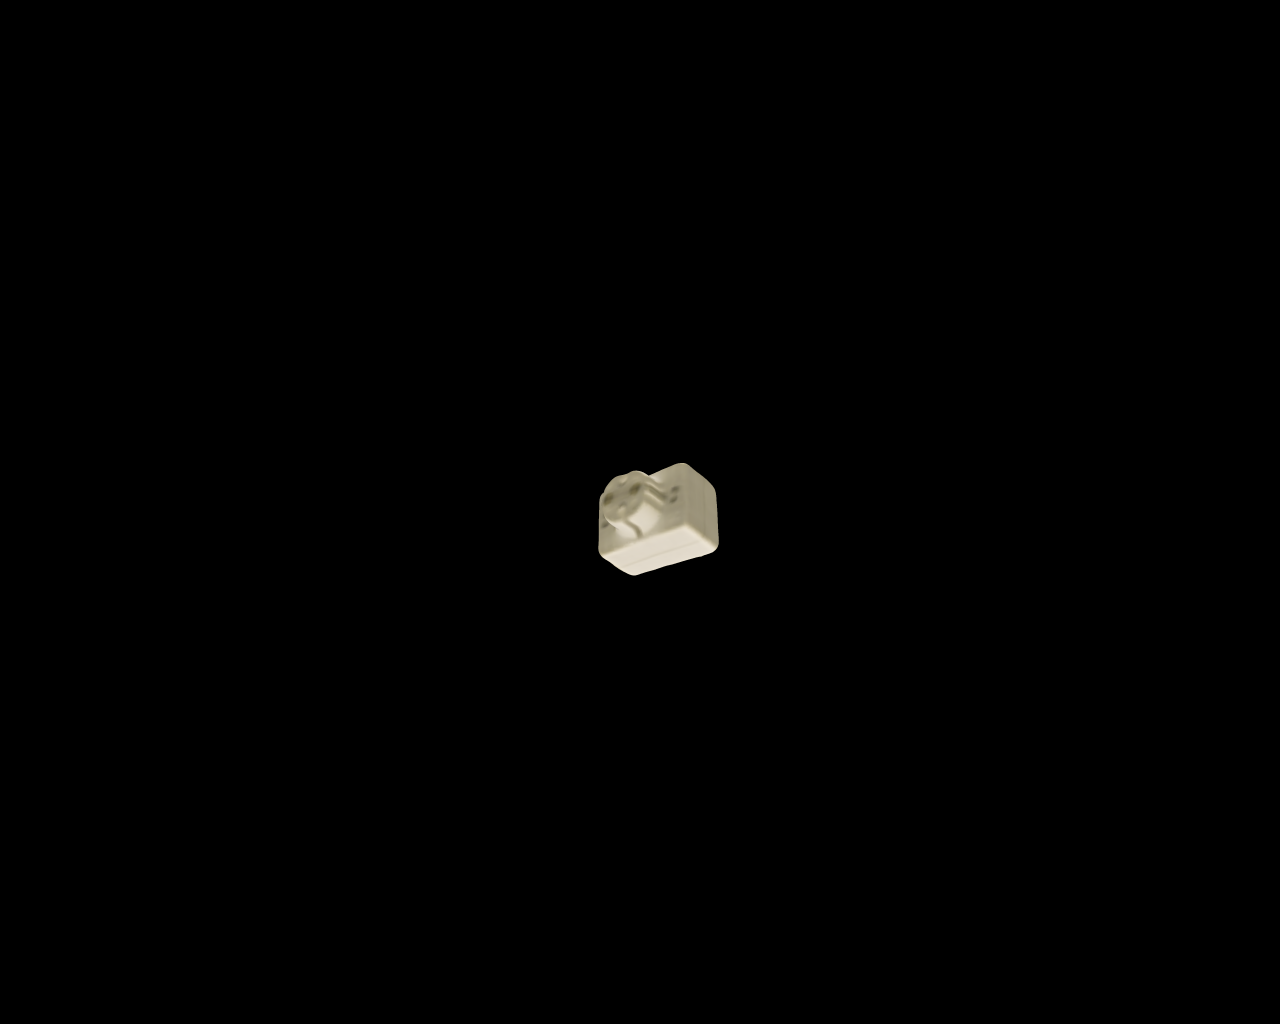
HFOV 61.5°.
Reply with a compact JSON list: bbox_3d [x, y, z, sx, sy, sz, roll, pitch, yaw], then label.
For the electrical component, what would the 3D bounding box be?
[{"bbox_3d":[0.001,-0.003,0.650,0.065,0.047,0.076,-19,-36,29],"label":"electrical component"}]
